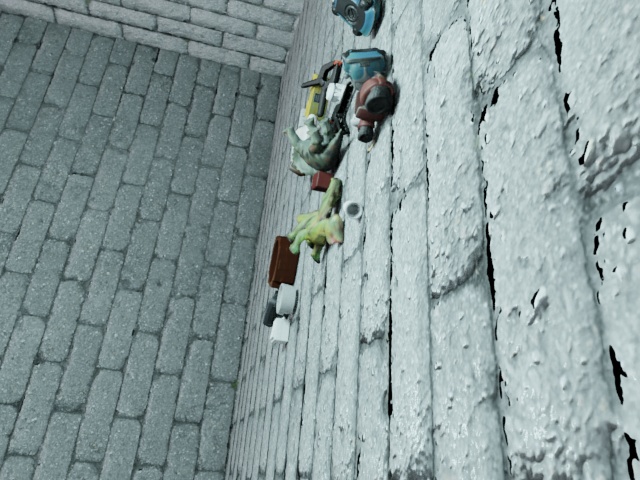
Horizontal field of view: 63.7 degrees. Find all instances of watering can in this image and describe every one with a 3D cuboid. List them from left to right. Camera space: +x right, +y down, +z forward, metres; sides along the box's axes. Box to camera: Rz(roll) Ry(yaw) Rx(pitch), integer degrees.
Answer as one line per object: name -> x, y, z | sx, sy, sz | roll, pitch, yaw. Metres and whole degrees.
watering can -> -0.057, -0.348, 1.973 | 0.345, 0.104, 0.226 | 146, 134, -78

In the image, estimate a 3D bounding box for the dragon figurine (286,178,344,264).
dragon figurine -> 0.005, -0.077, 1.537 | 0.240, 0.121, 0.418 | -56, 22, 19
